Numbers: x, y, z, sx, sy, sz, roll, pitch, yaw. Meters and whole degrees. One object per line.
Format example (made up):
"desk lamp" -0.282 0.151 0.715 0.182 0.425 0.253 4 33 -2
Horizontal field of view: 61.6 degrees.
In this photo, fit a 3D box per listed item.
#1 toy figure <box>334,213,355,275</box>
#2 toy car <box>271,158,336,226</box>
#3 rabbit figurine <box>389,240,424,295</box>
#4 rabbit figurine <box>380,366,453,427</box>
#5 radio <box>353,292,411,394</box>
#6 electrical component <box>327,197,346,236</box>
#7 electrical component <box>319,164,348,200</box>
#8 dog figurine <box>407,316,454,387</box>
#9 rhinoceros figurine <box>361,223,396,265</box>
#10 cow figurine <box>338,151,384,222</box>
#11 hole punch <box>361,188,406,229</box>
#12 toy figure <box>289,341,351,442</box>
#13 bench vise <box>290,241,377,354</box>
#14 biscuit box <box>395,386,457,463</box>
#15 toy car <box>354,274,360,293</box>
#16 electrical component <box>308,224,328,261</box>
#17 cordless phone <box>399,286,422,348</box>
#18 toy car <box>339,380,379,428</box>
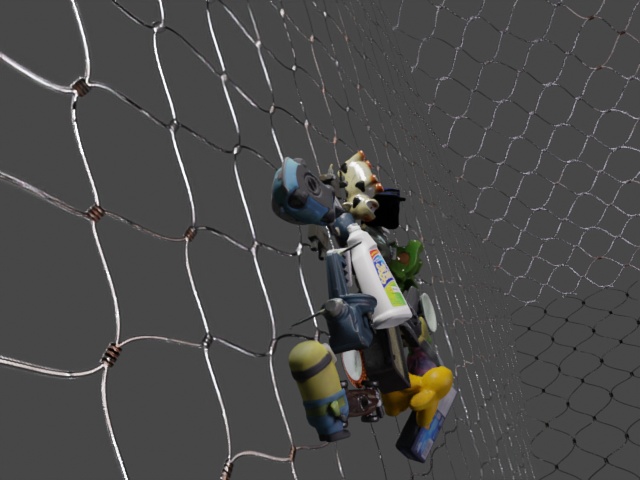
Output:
"toy figure" 0.068 0.012 1.306 0.058 0.064 0.154 126 -42 -73
"toy car" -0.043 -0.082 1.074 0.161 0.103 0.109 34 42 -39
"rabbit figurine" 0.257 0.091 1.599 0.170 0.121 0.159 56 28 -65
"rabbit figurine" 0.234 0.353 1.289 0.162 0.173 0.121 -77 146 -56
"radio" 0.145 0.231 1.267 0.131 0.073 0.230 52 23 -49
"electrical component" 0.021 -0.071 1.244 0.074 0.048 0.119 21 37 -59
"electrical component" 0.034 -0.142 1.355 0.102 0.045 0.078 25 50 -59
"dog figurine" 0.275 0.328 1.483 0.191 0.108 0.219 -8 77 -63
"rhinoceros figurine" 0.145 0.010 1.388 0.112 0.073 0.190 22 19 -8
"cow figurine" 0.100 -0.129 1.423 0.085 0.127 0.195 41 25 -51
"hole punch" 0.172 -0.100 1.517 0.092 0.142 0.115 -69 160 -53
"toy figure" 0.001 0.268 0.959 0.089 0.082 0.180 1 75 -67
"bench vise" 0.043 0.119 1.095 0.223 0.129 0.241 35 38 -51
"biscuit box" 0.261 0.437 1.316 0.059 0.063 0.203 46 61 -18
"toy car" 0.135 0.088 1.399 0.201 0.056 0.073 -22 94 -67
"electrical component" -0.002 -0.004 1.209 0.063 0.021 0.094 50 31 -40
"cordless phone" 0.228 0.185 1.445 0.146 0.089 0.184 52 45 -36
"toy car" 0.075 0.328 1.084 0.202 0.053 0.089 22 63 -54
